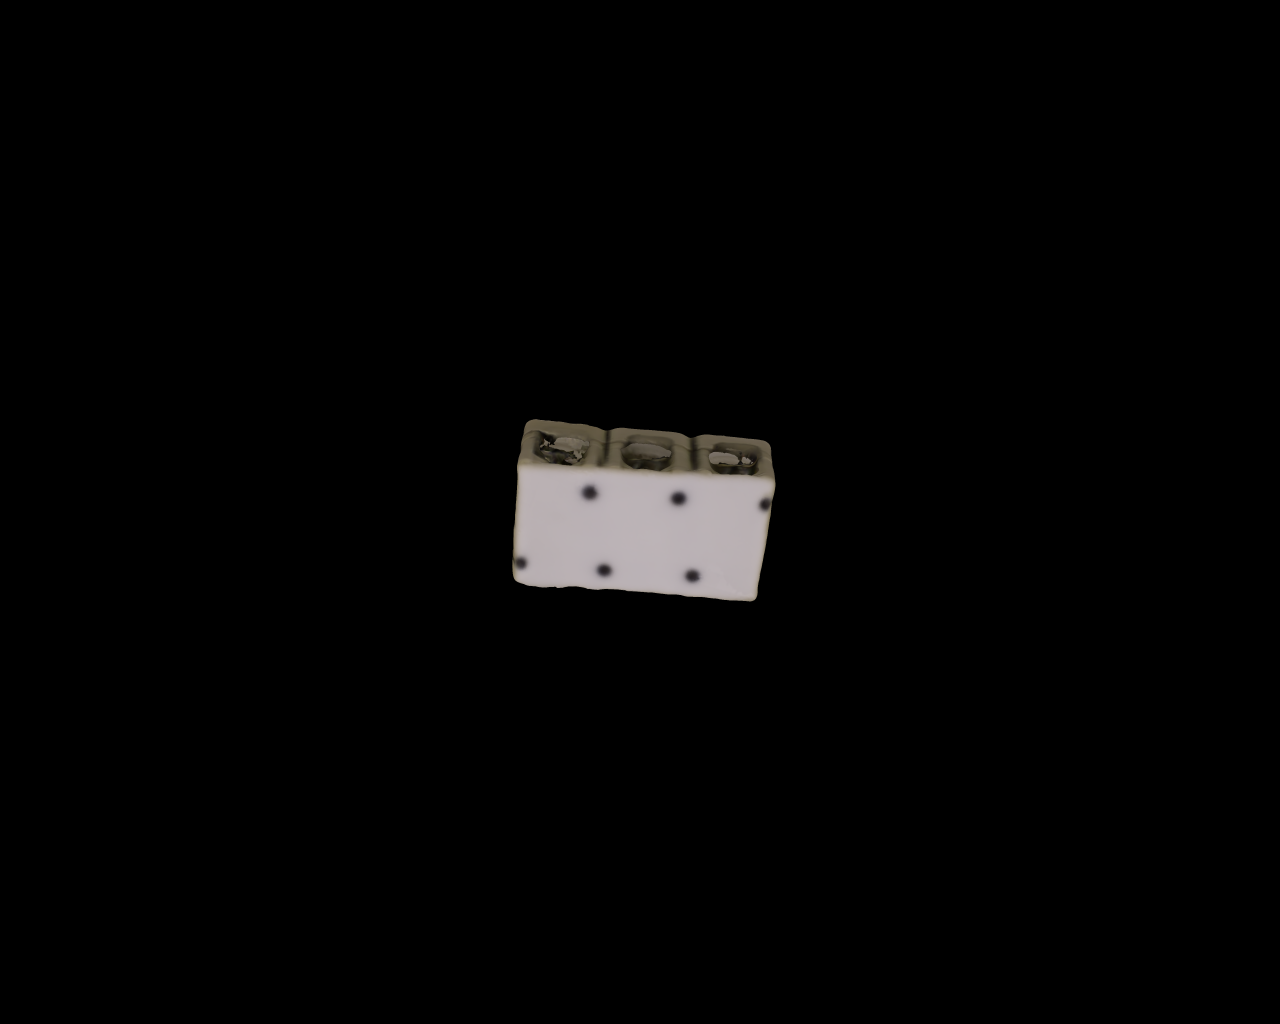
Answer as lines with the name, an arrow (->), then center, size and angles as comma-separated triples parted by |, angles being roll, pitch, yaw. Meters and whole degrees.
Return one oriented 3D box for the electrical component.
electrical component -> 0.001, -0.003, 0.650 | 0.150, 0.089, 0.062 | 5, 31, -3
